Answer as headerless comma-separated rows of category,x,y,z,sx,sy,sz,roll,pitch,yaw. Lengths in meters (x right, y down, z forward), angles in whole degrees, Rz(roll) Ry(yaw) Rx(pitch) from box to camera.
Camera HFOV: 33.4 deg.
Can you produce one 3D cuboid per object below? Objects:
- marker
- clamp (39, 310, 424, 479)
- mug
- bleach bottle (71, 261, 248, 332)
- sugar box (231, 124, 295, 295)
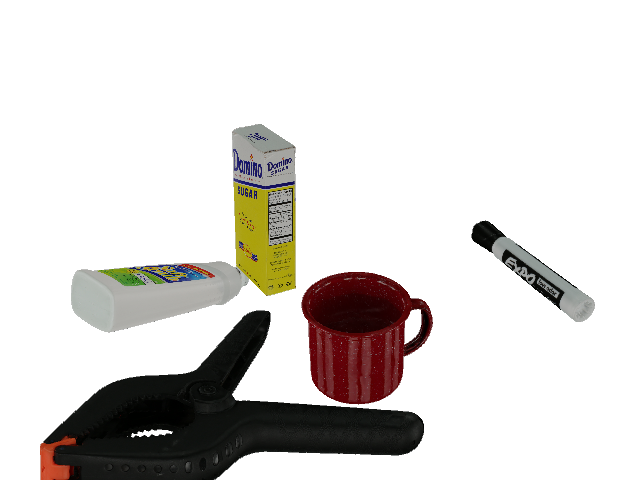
marker,0.147,0.019,0.758,0.020,0.020,0.121,0,28,-33
clamp,-0.068,0.097,0.624,0.209,0.036,0.165,-9,26,-31
mug,0.042,0.083,0.922,0.117,0.081,0.093,-14,35,-18
bleach bottle,-0.206,0.065,1.457,0.250,0.068,0.103,-10,25,-44
sugar box,-0.065,-0.035,1.222,0.048,0.176,0.093,-14,27,-24
